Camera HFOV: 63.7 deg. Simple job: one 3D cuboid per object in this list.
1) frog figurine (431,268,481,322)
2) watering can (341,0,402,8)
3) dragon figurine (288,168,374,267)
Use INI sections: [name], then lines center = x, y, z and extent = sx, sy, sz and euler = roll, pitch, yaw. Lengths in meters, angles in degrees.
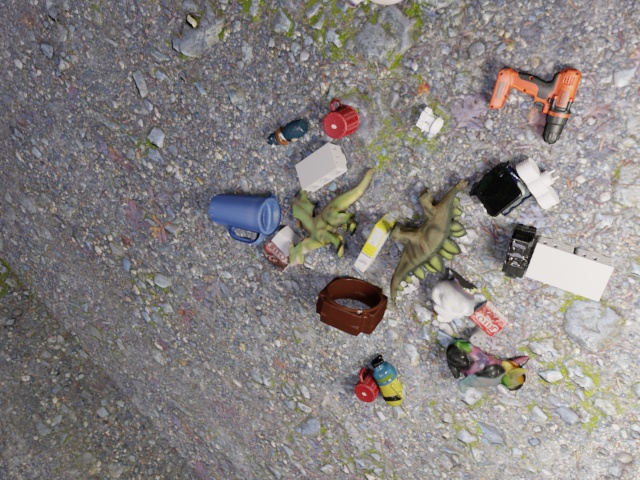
[frog figurine]
center = 0.390, 0.188, 1.543
extent = 0.137, 0.125, 0.157
euler = 27, 113, -7
[watering can]
center = 0.099, -0.744, 1.296
extent = 0.222, 0.106, 0.346
euler = -23, 99, 36
[dragon figurine]
center = 0.005, -0.083, 1.656
extent = 0.244, 0.123, 0.405
euler = 28, 106, 21
